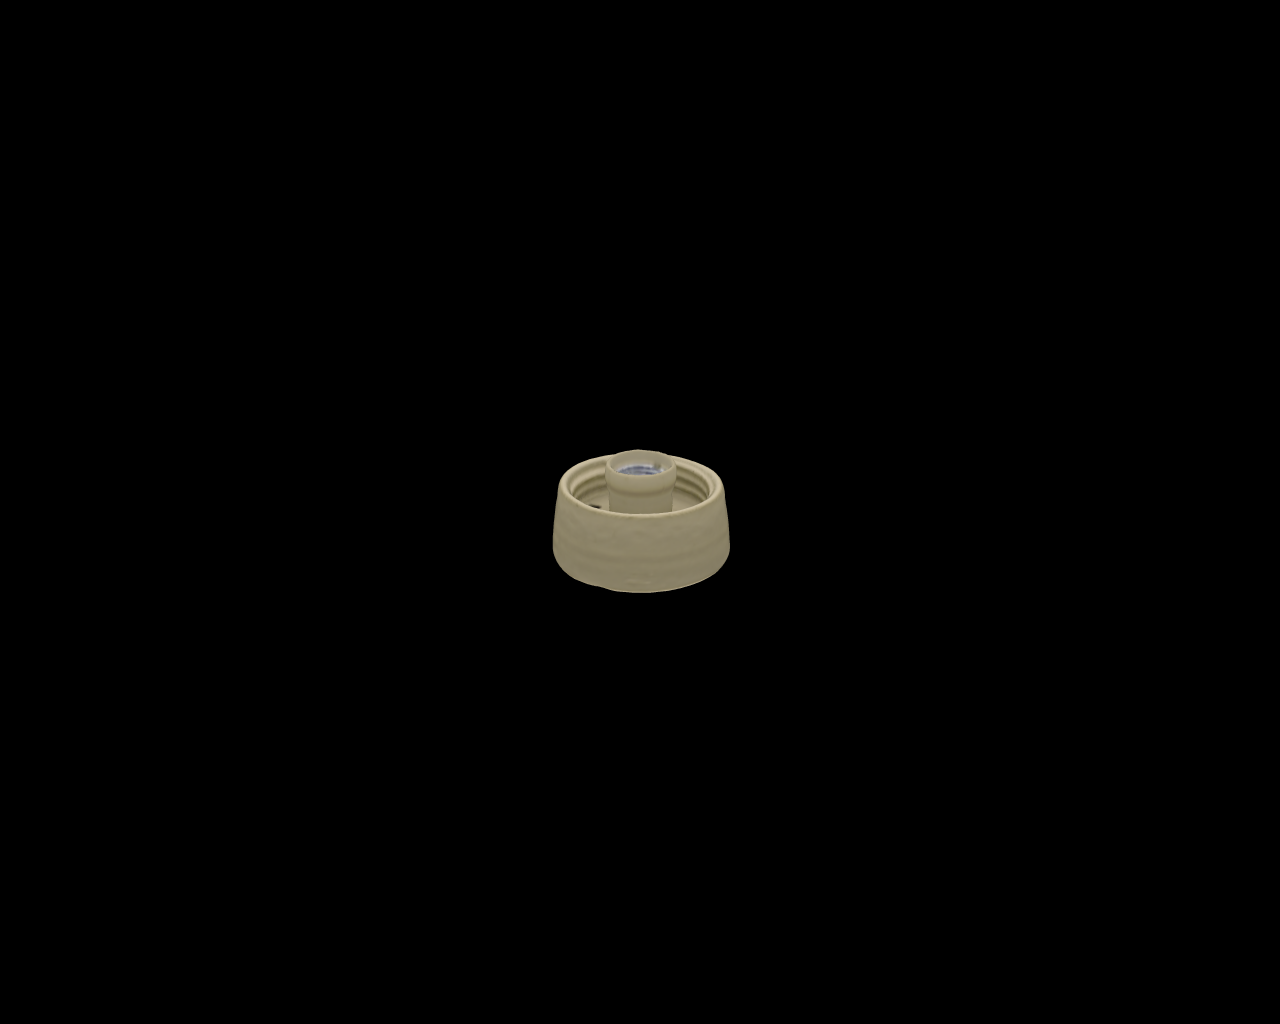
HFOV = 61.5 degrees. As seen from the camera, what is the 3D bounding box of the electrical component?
[{"bbox_3d":[0.001,-0.003,0.650,0.108,0.060,0.108,0,25,0],"label":"electrical component"}]
